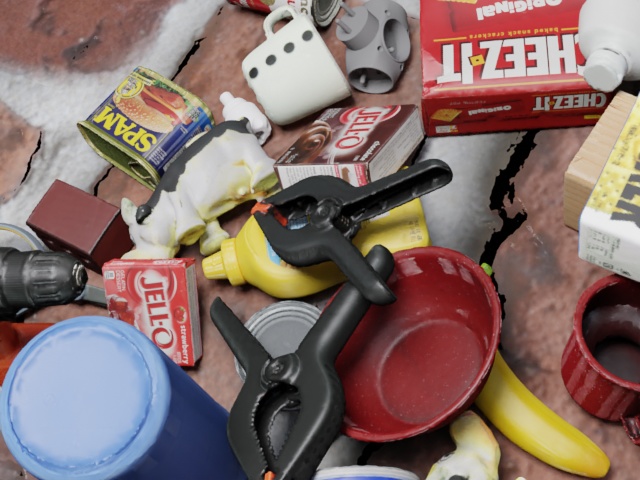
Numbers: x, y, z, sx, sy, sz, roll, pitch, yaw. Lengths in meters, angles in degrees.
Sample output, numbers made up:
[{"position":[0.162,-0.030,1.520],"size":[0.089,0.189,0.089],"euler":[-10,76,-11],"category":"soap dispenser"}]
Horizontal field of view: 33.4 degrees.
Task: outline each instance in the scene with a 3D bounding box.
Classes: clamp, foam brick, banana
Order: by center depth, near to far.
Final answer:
[{"position":[-0.014,0.096,0.782],"size":[0.165,0.036,0.210],"euler":[-25,41,20],"category":"clamp"},{"position":[0.021,-0.021,0.814],"size":[0.172,0.039,0.120],"euler":[19,65,44],"category":"clamp"},{"position":[0.145,0.105,0.823],"size":[0.069,0.037,0.198],"euler":[-26,61,-1],"category":"banana"},{"position":[-0.212,-0.010,0.955],"size":[0.078,0.053,0.051],"euler":[24,71,23],"category":"foam brick"}]

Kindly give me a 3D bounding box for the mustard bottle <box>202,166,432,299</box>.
[{"position":[-0.006,0.001,0.897],"size":[0.191,0.058,0.096],"euler":[-14,49,6],"category":"mustard bottle"}]

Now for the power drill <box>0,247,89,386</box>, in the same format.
[{"position":[-0.244,0.060,0.851],"size":[0.184,0.187,0.057],"euler":[-1,62,14],"category":"power drill"}]

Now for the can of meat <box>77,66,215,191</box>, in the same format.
[{"position":[-0.158,-0.104,0.989],"size":[0.102,0.057,0.084],"euler":[33,72,24],"category":"can of meat"}]

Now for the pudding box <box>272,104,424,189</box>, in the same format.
[{"position":[0.026,-0.076,0.904],"size":[0.090,0.039,0.113],"euler":[0,33,30],"category":"pudding box"}]

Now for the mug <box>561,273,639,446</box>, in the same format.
[{"position":[0.226,0.093,0.777],"size":[0.093,0.081,0.117],"euler":[-7,60,-4],"category":"mug"}]

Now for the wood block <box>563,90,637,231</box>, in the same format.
[{"position":[0.301,-0.021,0.820],"size":[0.206,0.090,0.090],"euler":[29,72,24],"category":"wood block"}]

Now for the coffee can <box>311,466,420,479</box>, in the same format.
[{"position":[0.025,0.240,0.746],"size":[0.103,0.103,0.140],"euler":[-8,63,9],"category":"coffee can"}]

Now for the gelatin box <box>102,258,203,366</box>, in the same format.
[{"position":[-0.139,0.060,0.891],"size":[0.073,0.030,0.089],"euler":[-1,101,12],"category":"gelatin box"}]

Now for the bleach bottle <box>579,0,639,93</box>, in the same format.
[{"position":[0.287,-0.207,0.886],"size":[0.102,0.068,0.250],"euler":[35,59,2],"category":"bleach bottle"}]

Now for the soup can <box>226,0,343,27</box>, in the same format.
[{"position":[-0.034,-0.248,1.025],"size":[0.102,0.068,0.068],"euler":[19,70,21],"category":"soup can"}]

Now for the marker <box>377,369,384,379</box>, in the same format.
[{"position":[0.036,0.123,0.850],"size":[0.121,0.020,0.020],"euler":[-40,62,-9],"category":"marker"}]

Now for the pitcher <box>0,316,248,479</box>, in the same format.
[{"position":[-0.132,0.150,0.748],"size":[0.145,0.243,0.149],"euler":[-43,69,-11],"category":"pitcher"}]

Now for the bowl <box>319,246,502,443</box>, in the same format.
[{"position":[0.070,0.086,0.800],"size":[0.162,0.055,0.162],"euler":[-20,47,24],"category":"bowl"}]

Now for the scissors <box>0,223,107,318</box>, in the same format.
[{"position":[-0.230,0.057,0.943],"size":[0.202,0.016,0.096],"euler":[31,97,10],"category":"scissors"}]

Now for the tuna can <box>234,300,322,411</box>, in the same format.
[{"position":[-0.024,0.095,0.869],"size":[0.086,0.033,0.086],"euler":[-5,63,10],"category":"tuna can"}]

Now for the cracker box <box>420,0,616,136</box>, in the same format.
[{"position":[0.171,-0.205,0.953],"size":[0.164,0.072,0.213],"euler":[-3,64,11],"category":"cracker box"}]
